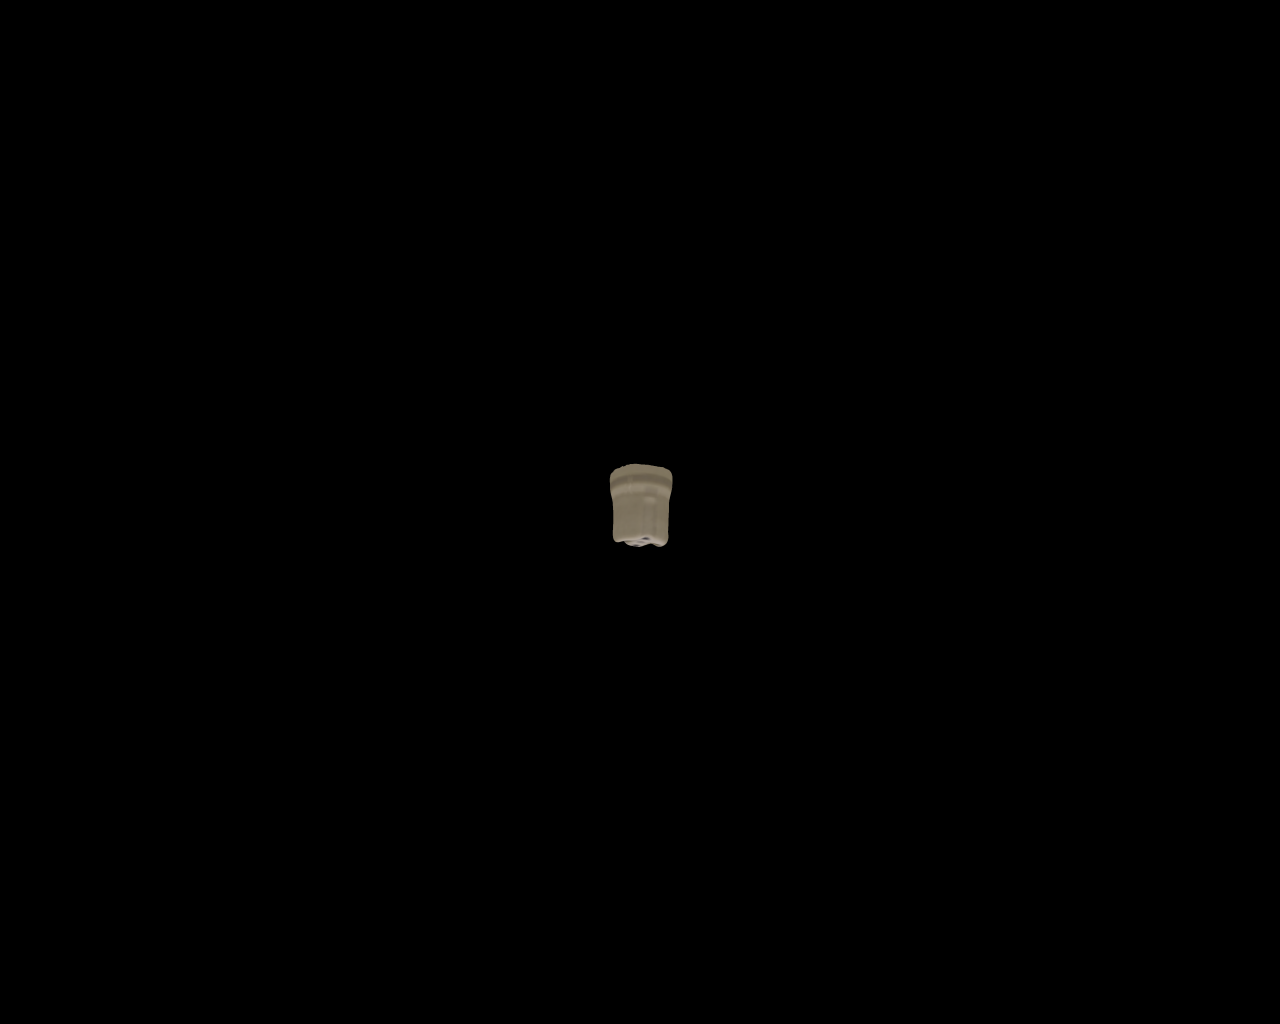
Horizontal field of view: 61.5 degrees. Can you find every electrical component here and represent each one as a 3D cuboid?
[{"bbox_3d":[0.001,-0.003,0.650,0.040,0.046,0.040,0,-18,0],"label":"electrical component"}]
